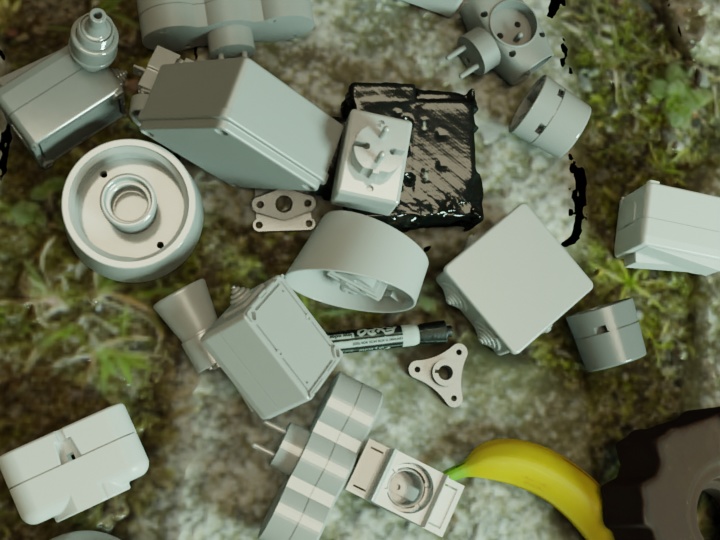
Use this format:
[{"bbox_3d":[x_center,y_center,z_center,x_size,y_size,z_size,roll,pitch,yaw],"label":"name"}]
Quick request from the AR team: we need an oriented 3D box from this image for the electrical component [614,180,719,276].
[{"bbox_3d":[0.266,-0.029,0.886,0.096,0.061,0.061,11,78,-7],"label":"electrical component"}]

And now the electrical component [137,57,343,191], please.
[{"bbox_3d":[-0.088,-0.106,0.798,0.109,0.109,0.056,30,73,-42],"label":"electrical component"}]

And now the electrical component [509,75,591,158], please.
[{"bbox_3d":[0.158,-0.126,0.891,0.047,0.055,0.055,30,76,-7],"label":"electrical component"}]

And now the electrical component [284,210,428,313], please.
[{"bbox_3d":[0.000,0.000,0.820,0.099,0.099,0.064,27,71,-4],"label":"electrical component"}]

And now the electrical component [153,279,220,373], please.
[{"bbox_3d":[-0.123,0.045,0.820,0.044,0.044,0.065,-29,90,-13],"label":"electrical component"}]

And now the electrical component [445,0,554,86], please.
[{"bbox_3d":[0.109,-0.189,0.899,0.079,0.044,0.077,-34,87,-14],"label":"electrical component"}]

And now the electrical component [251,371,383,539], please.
[{"bbox_3d":[-0.044,0.138,0.809,0.074,0.052,0.138,27,77,-4],"label":"electrical component"}]

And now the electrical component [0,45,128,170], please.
[{"bbox_3d":[-0.224,-0.134,0.825,0.096,0.061,0.061,-36,87,-14],"label":"electrical component"}]

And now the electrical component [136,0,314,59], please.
[{"bbox_3d":[-0.105,-0.190,0.859,0.138,0.052,0.073,-8,81,-11],"label":"electrical component"}]

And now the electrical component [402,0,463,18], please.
[{"bbox_3d":[0.048,-0.262,0.894,0.096,0.061,0.061,19,77,-6],"label":"electrical component"}]

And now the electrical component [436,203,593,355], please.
[{"bbox_3d":[0.121,0.010,0.862,0.100,0.048,0.099,-39,88,-14],"label":"electrical component"}]

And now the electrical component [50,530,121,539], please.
[{"bbox_3d":[-0.197,0.238,0.772,0.099,0.064,0.099,5,78,-23],"label":"electrical component"}]

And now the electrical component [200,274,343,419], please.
[{"bbox_3d":[-0.072,0.054,0.799,0.096,0.061,0.061,53,36,-11],"label":"electrical component"}]

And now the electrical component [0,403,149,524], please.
[{"bbox_3d":[-0.205,0.144,0.781,0.095,0.053,0.059,-24,84,-13],"label":"electrical component"}]

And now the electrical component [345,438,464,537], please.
[{"bbox_3d":[0.031,0.164,0.811,0.081,0.064,0.042,28,75,-4],"label":"electrical component"}]

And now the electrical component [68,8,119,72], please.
[{"bbox_3d":[-0.190,-0.168,0.772,0.035,0.061,0.035,5,74,-16],"label":"electrical component"}]

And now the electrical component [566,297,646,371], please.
[{"bbox_3d":[0.199,0.052,0.865,0.055,0.055,0.047,-16,86,-12],"label":"electrical component"}]

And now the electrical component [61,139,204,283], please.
[{"bbox_3d":[-0.174,-0.047,0.815,0.108,0.060,0.108,1,82,-7],"label":"electrical component"}]

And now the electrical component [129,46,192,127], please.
[{"bbox_3d":[-0.151,-0.137,0.846,0.066,0.048,0.055,23,69,-4],"label":"electrical component"}]

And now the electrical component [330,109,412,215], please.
[{"bbox_3d":[0.011,-0.083,0.788,0.047,0.076,0.065,11,78,-7],"label":"electrical component"}]
